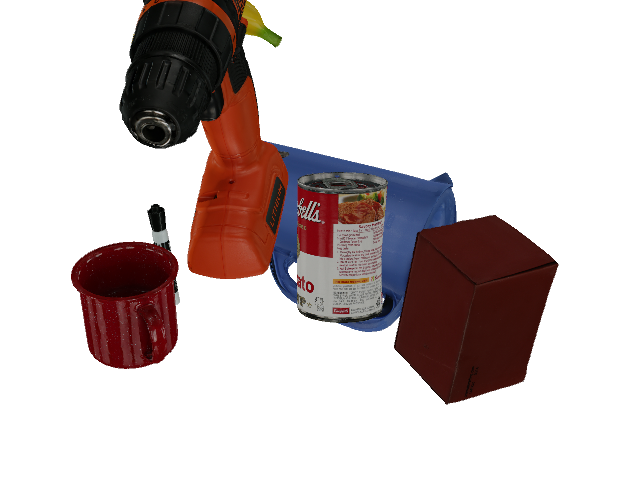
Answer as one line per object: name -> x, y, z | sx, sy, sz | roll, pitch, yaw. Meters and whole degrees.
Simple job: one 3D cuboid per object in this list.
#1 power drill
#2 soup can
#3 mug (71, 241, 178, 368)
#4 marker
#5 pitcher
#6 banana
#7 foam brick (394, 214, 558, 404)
power drill -> -0.061, -0.067, 0.611 | 0.057, 0.188, 0.184 | 3, 45, 9
soup can -> 0.016, 0.004, 0.808 | 0.068, 0.102, 0.068 | 1, 15, 0
mug -> -0.163, 0.065, 0.939 | 0.093, 0.081, 0.117 | -19, 37, -28
marker -> -0.174, 0.016, 1.184 | 0.020, 0.121, 0.020 | -5, 25, 2
pitcher -> 0.007, -0.016, 1.099 | 0.243, 0.145, 0.149 | 18, 24, 20
banana -> -0.117, -0.206, 1.014 | 0.070, 0.037, 0.197 | 45, 39, 19
foam brick -> 0.077, 0.034, 0.544 | 0.052, 0.078, 0.051 | -11, 38, -28
